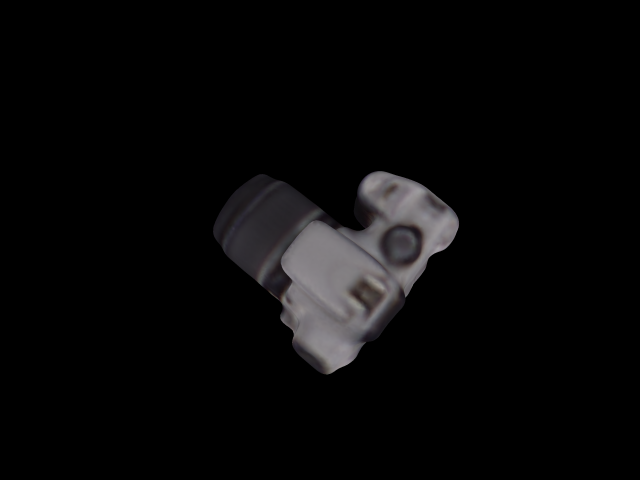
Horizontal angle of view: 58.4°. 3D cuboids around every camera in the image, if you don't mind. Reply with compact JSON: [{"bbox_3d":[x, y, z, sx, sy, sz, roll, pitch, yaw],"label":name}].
[{"bbox_3d":[0.004,0.001,0.400,0.136,0.101,0.143,38,81,8],"label":"camera"}]
